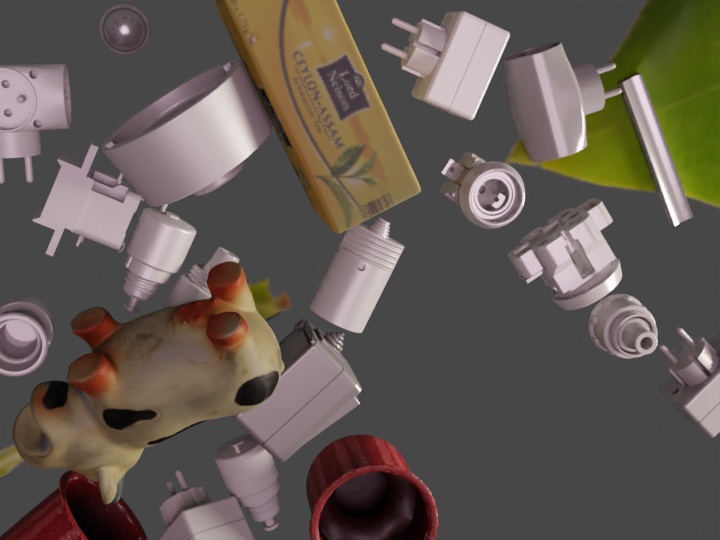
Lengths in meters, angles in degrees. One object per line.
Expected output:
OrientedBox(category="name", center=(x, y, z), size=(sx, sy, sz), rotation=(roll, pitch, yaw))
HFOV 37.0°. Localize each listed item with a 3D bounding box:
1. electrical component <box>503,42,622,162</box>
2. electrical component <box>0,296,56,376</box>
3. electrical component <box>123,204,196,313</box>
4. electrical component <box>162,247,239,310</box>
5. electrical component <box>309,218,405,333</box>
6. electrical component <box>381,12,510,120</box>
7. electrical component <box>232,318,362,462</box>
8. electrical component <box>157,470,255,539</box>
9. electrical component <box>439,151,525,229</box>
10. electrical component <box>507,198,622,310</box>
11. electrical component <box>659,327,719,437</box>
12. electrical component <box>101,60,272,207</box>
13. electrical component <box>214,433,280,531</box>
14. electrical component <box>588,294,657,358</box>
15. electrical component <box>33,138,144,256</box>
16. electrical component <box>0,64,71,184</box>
OrientedBox(category="electrical component", center=(0.151, -0.127, 0.780), size=(0.079, 0.044, 0.077), rotation=(-19, 105, -5))
OrientedBox(category="electrical component", center=(-0.236, 0.045, 0.747), size=(0.045, 0.055, 0.045), rotation=(-2, 103, -9))
OrientedBox(category="electrical component", center=(-0.146, -0.007, 0.758), size=(0.040, 0.040, 0.078), rotation=(23, 98, -14))
OrientedBox(category="electrical component", center=(-0.109, 0.014, 0.768), size=(0.043, 0.043, 0.062), rotation=(31, 95, -15))
OrientedBox(category="electrical component", center=(0.000, 0.000, 0.783), size=(0.043, 0.043, 0.081), rotation=(24, 98, -14))
OrientedBox(category="electrical component", center=(0.053, -0.151, 0.756), size=(0.077, 0.047, 0.065), rotation=(21, 98, -14))
OrientedBox(category="electrical component", center=(-0.042, 0.085, 0.785), size=(0.096, 0.061, 0.061), rotation=(-43, 107, 1))
OrientedBox(category="electrical component", center=(-0.124, 0.186, 0.795), size=(0.047, 0.076, 0.065), rotation=(-9, 150, -40))
OrientedBox(category="electrical component", center=(0.091, -0.057, 0.780), size=(0.066, 0.055, 0.048), rotation=(32, 95, -15))
OrientedBox(category="electrical component", center=(0.159, -0.008, 0.802), size=(0.078, 0.058, 0.057), rotation=(-34, 103, -1))
OrientedBox(category="electrical component", center=(0.266, 0.078, 0.844), size=(0.065, 0.047, 0.077), rotation=(-45, 105, 2))
OrientedBox(category="electrical component", center=(-0.109, -0.085, 0.715), size=(0.108, 0.108, 0.060), rotation=(-33, 111, -1))
OrientedBox(category="electrical component", center=(-0.080, 0.159, 0.806), size=(0.040, 0.040, 0.078), rotation=(-21, 105, -5))
OrientedBox(category="electrical component", center=(0.206, 0.047, 0.819), size=(0.048, 0.062, 0.048), rotation=(-2, 103, -9))
OrientedBox(category="electrical component", center=(-0.186, -0.046, 0.742), size=(0.064, 0.042, 0.081), rotation=(23, 98, -15))
OrientedBox(category="electrical component", center=(-0.234, -0.097, 0.721), size=(0.077, 0.044, 0.079), rotation=(-3, 104, -9))
